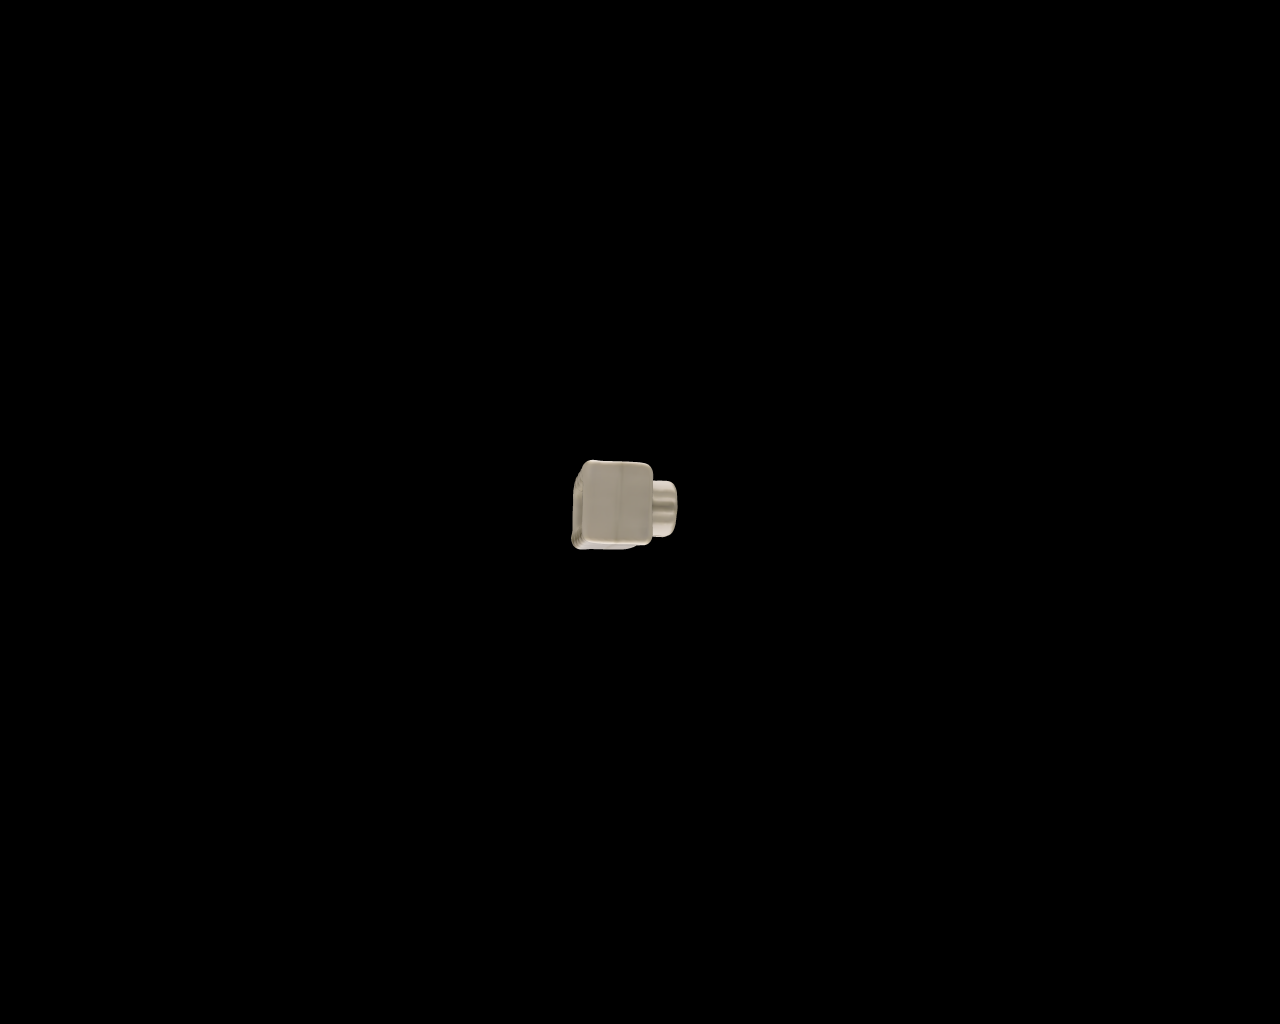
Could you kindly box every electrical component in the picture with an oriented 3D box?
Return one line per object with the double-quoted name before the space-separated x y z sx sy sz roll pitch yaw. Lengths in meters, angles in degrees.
"electrical component" 0.001 -0.003 0.650 0.076 0.047 0.083 1 -4 -7
